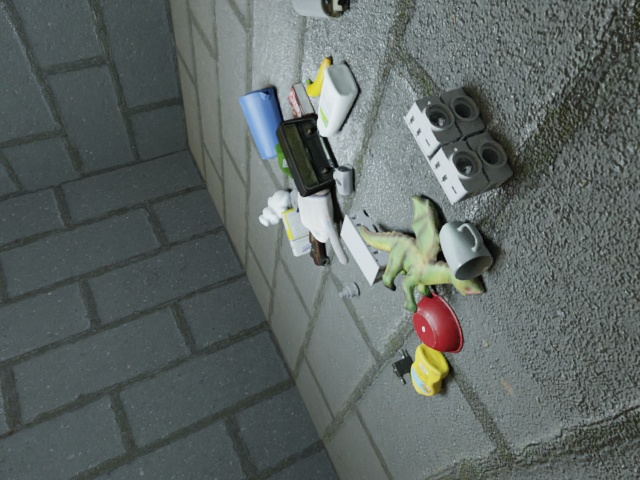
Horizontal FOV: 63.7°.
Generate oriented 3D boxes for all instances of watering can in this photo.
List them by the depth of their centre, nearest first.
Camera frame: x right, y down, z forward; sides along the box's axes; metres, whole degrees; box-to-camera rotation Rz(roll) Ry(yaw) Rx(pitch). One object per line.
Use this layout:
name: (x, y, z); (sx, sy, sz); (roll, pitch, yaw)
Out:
watering can: (0.005, -0.083, 1.650); (0.353, 0.104, 0.219); (-133, 31, -52)

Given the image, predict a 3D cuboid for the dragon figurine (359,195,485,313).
dragon figurine: (0.221, 0.006, 1.203); (0.418, 0.122, 0.237); (51, 135, 41)

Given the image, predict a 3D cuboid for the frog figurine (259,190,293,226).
frog figurine: (-0.169, -0.126, 2.007); (0.140, 0.160, 0.120); (49, 150, 46)
